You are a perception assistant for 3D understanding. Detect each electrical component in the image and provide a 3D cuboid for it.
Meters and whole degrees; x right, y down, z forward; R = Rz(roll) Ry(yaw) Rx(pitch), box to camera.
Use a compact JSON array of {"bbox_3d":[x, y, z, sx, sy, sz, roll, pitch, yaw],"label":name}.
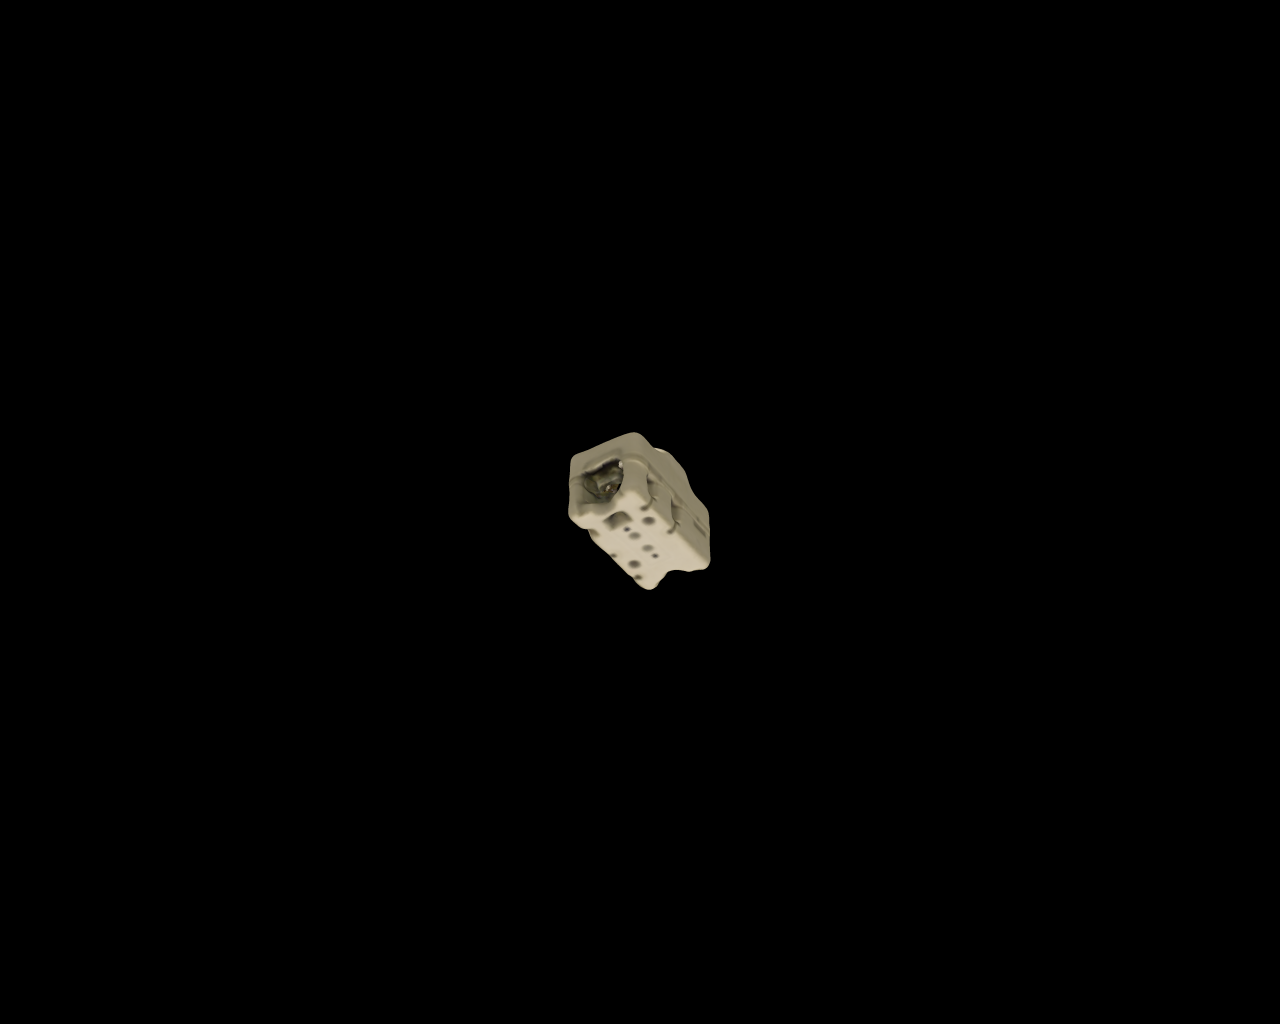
[{"bbox_3d":[0.001,-0.003,0.650,0.050,0.056,0.089,-22,-45,24],"label":"electrical component"}]
